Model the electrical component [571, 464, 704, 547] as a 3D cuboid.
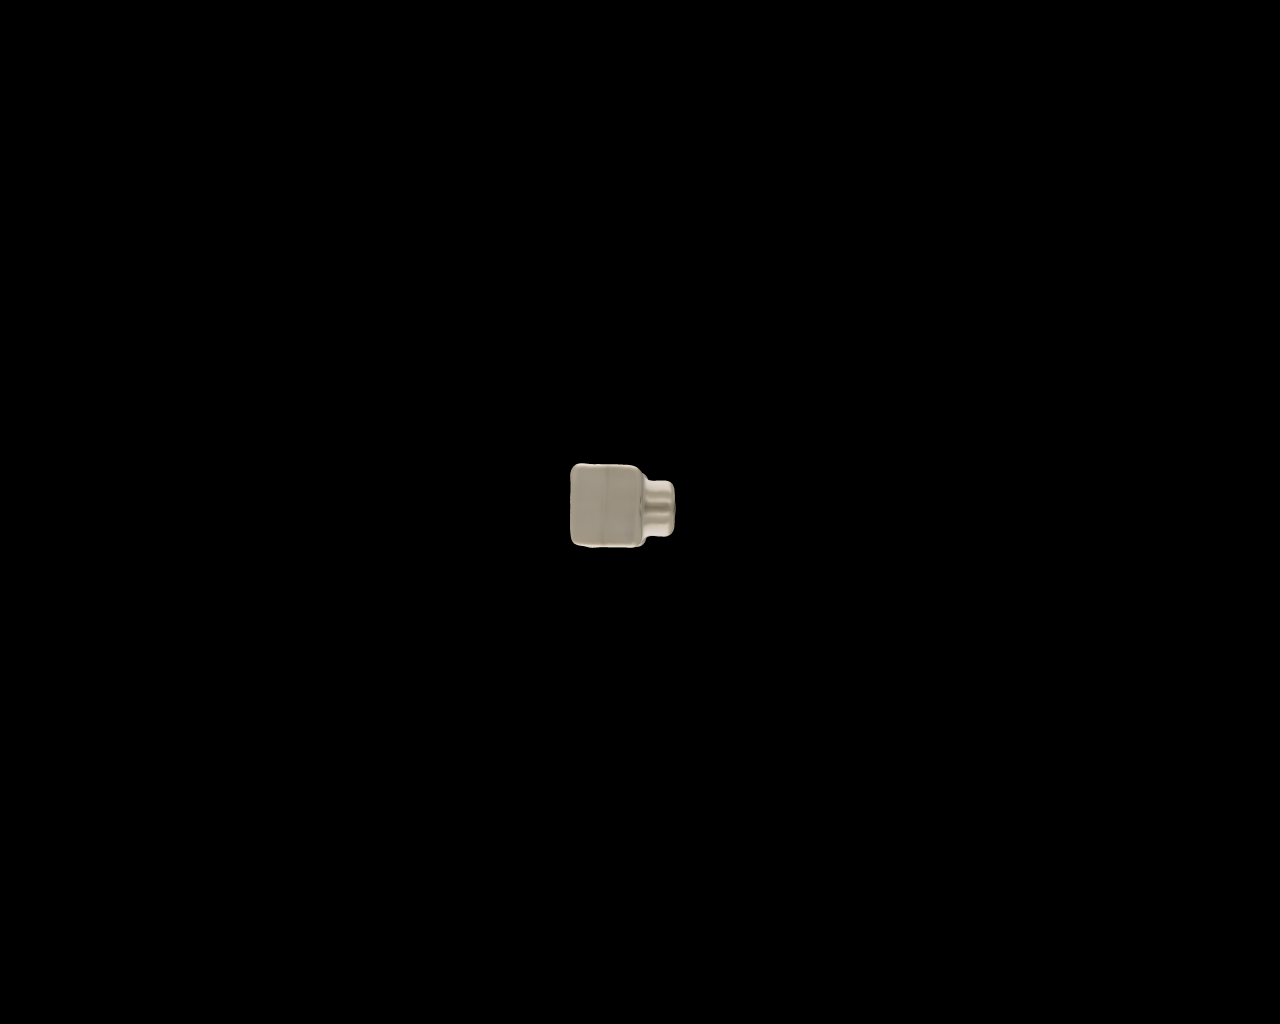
[{"bbox_3d":[0.001,-0.003,0.650,0.076,0.047,0.083,0,-2,4],"label":"electrical component"}]
